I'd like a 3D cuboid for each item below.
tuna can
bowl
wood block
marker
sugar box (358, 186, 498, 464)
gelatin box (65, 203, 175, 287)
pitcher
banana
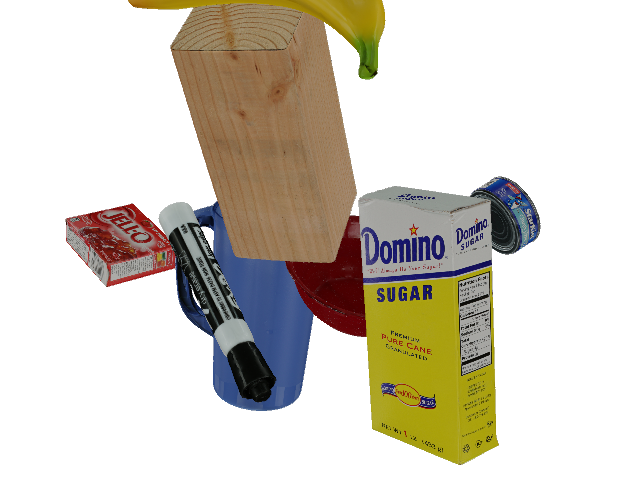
[{"bbox_3d":[0.208,-0.028,1.219,0.033,0.086,0.086,-31,13,-22],"label":"tuna can"},{"bbox_3d":[0.040,0.044,1.039,0.162,0.055,0.162,8,35,-6],"label":"bowl"},{"bbox_3d":[-0.037,-0.088,0.833,0.090,0.206,0.090,3,45,18],"label":"wood block"},{"bbox_3d":[-0.053,0.030,0.540,0.020,0.121,0.020,-21,-32,-14],"label":"marker"},{"bbox_3d":[0.073,0.055,0.734,0.048,0.176,0.094,-18,18,-37],"label":"sugar box"},{"bbox_3d":[-0.189,0.002,1.007,0.073,0.030,0.089,-15,39,-34],"label":"gelatin box"},{"bbox_3d":[-0.077,0.070,1.246,0.149,0.243,0.144,22,26,36],"label":"pitcher"},{"bbox_3d":[-0.033,-0.153,0.650,0.198,0.069,0.037,22,-32,32],"label":"banana"}]
